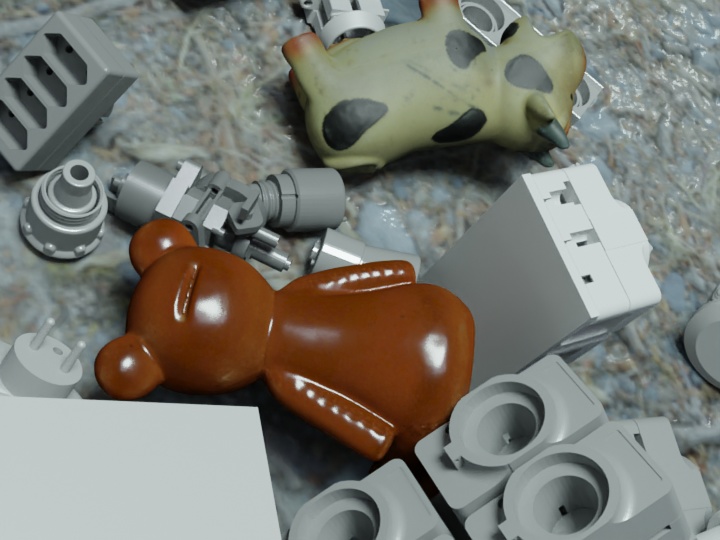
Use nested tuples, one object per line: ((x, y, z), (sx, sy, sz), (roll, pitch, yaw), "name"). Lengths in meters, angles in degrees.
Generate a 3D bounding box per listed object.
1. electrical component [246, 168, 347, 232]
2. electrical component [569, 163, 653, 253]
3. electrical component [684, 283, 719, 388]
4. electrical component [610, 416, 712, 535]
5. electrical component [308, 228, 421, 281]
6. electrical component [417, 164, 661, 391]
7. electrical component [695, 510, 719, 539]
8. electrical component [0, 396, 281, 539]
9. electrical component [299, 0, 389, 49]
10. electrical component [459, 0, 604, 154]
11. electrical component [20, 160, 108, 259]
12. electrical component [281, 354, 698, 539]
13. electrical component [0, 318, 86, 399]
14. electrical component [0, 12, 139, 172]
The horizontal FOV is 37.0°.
((-0.045, -0.044, 0.677), (0.078, 0.040, 0.040), (-4, 65, -26), "electrical component")
((0.138, -0.022, 0.739), (0.062, 0.061, 0.096), (-35, 81, -35), "electrical component")
((0.274, 0.046, 0.756), (0.080, 0.080, 0.051), (43, 49, 2), "electrical component")
((0.153, 0.187, 0.601), (0.060, 0.105, 0.186), (0, 64, -26), "electrical component")
((0.000, 0.000, 0.674), (0.065, 0.044, 0.044), (21, 56, -7), "electrical component")
((0.102, 0.013, 0.647), (0.062, 0.150, 0.089), (-13, 70, -30), "electrical component")
((0.193, 0.145, 0.549), (0.055, 0.045, 0.045), (-24, 75, -35), "electrical component")
((-0.133, 0.117, 0.469), (0.186, 0.060, 0.105), (7, 52, -30), "electrical component")
((-0.009, -0.178, 0.767), (0.066, 0.048, 0.055), (1, 55, -25), "electrical component")
((0.108, -0.145, 0.792), (0.121, 0.063, 0.078), (41, 54, 0), "electrical component")
((-0.163, -0.039, 0.604), (0.048, 0.062, 0.048), (11, 59, -20), "electrical component")
((0.052, 0.134, 0.529), (0.186, 0.060, 0.105), (-34, 41, -3), "electrical component")
((-0.166, 0.059, 0.541), (0.077, 0.079, 0.044), (37, 21, -2), "electrical component")
((-0.171, -0.103, 0.635), (0.047, 0.083, 0.076), (49, 16, 6), "electrical component")
